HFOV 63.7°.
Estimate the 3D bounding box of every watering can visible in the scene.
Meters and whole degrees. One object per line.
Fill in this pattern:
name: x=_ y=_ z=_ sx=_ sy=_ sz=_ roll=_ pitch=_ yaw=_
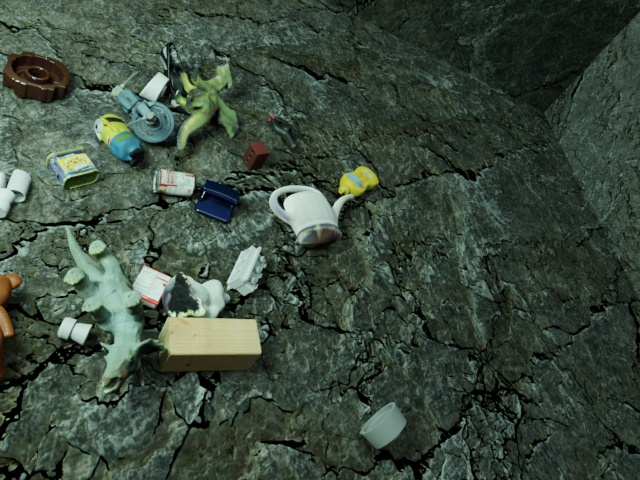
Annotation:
watering can: x=0.005 y=-0.082 z=1.632 sx=0.348 sy=0.102 sz=0.229 roll=0 pitch=53 yaw=-35

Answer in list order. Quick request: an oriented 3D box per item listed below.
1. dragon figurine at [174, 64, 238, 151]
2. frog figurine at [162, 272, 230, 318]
dragon figurine: x=-0.353 y=-0.423 z=1.690 sx=0.240 sy=0.121 sz=0.418 roll=26 pitch=56 yaw=-44
frog figurine: x=-0.297 y=0.143 z=1.240 sx=0.138 sy=0.122 sz=0.159 roll=37 pitch=4 yaw=14
